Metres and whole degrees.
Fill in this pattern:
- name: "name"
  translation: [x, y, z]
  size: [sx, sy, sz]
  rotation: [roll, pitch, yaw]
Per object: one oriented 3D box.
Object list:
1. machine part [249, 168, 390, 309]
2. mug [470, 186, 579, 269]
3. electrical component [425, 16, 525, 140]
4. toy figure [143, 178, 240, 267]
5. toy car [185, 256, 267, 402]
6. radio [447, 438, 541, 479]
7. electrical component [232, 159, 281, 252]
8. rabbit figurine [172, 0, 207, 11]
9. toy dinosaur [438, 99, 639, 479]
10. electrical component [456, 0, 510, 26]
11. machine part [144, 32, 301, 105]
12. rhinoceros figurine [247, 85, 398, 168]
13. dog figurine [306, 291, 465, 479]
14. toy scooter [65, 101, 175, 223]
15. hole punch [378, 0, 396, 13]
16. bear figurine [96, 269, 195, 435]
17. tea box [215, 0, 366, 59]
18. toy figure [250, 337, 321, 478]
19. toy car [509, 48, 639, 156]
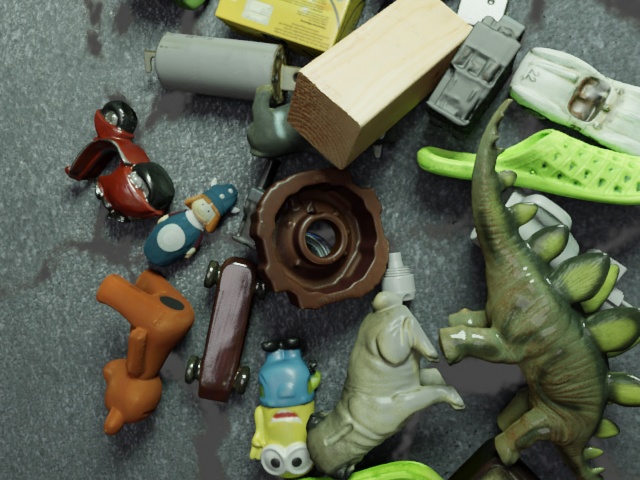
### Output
- name: "machine part"
  translation: [-0.001, -0.002, 0.662]
  size: [0.179, 0.056, 0.179]
  rotation: [1, 88, -21]
- name: "mug"
  translation: [0.249, -0.007, 0.622]
  size: [0.107, 0.109, 0.081]
  rotation: [37, 58, 0]
- name: "electrical component"
  translation: [0.182, -0.189, 0.625]
  size: [0.058, 0.115, 0.134]
  rotation: [35, 101, 9]
- name: "toy figure"
  translation: [-0.178, -0.023, 0.752]
  size: [0.154, 0.058, 0.064]
  rotation: [-39, 120, 11]
- name: "toy car"
  translation: [-0.128, 0.122, 0.743]
  size: [0.089, 0.053, 0.202]
  rotation: [11, 95, -6]
- name: "radio"
  translation: [0.187, 0.371, 0.657]
  size: [0.131, 0.073, 0.229]
  rotation: [42, 101, 10]
- name: "electrical component"
  translation: [-0.066, -0.045, 0.714]
  size: [0.048, 0.075, 0.119]
  rotation: [26, 94, 12]
- name: "rabbit figurine"
  translation: [-0.196, -0.428, 0.712]
  size: [0.121, 0.159, 0.170]
  rotation: [28, 83, 22]
- name: "toy dinosaur"
  translation: [0.236, 0.092, 0.584]
  size: [0.199, 0.105, 0.470]
  rotation: [-24, 104, 22]
- name: "electrical component"
  translation: [0.202, -0.279, 0.665]
  size: [0.063, 0.021, 0.094]
  rotation: [18, 95, 13]
- name: "machine part"
  translation: [-0.129, -0.231, 0.723]
  size: [0.243, 0.079, 0.079]
  rotation: [12, 94, 14]
- name: "rhinoceros figurine"
  translation: [0.003, -0.143, 0.675]
  size: [0.190, 0.073, 0.112]
  rotation: [-5, 69, -5]
- name: "dog figurine"
  translation: [0.047, 0.173, 0.642]
  size: [0.191, 0.121, 0.172]
  rotation: [-28, 84, -1]
- name: "toy scooter"
  translation: [-0.297, -0.095, 0.771]
  size: [0.135, 0.075, 0.184]
  rotation: [-31, 80, 13]
- name: "hole punch"
  translation: [0.118, -0.355, 0.653]
  size: [0.142, 0.092, 0.115]
  rotation: [-24, 89, 10]
- name: "bear figurine"
  translation: [-0.258, 0.156, 0.747]
  size: [0.132, 0.120, 0.195]
  rotation: [34, 104, 15]
- name: "tea box"
  translation: [-0.038, -0.303, 0.702]
  size: [0.170, 0.068, 0.098]
  rotation: [24, 98, 12]
- name: "toy figure"
  translation: [-0.040, 0.220, 0.710]
  size: [0.082, 0.089, 0.180]
  rotation: [-9, 80, 28]
- name: "toy car"
  translation: [0.320, -0.153, 0.620]
  size: [0.202, 0.056, 0.073]
  rotation: [30, 98, 12]
